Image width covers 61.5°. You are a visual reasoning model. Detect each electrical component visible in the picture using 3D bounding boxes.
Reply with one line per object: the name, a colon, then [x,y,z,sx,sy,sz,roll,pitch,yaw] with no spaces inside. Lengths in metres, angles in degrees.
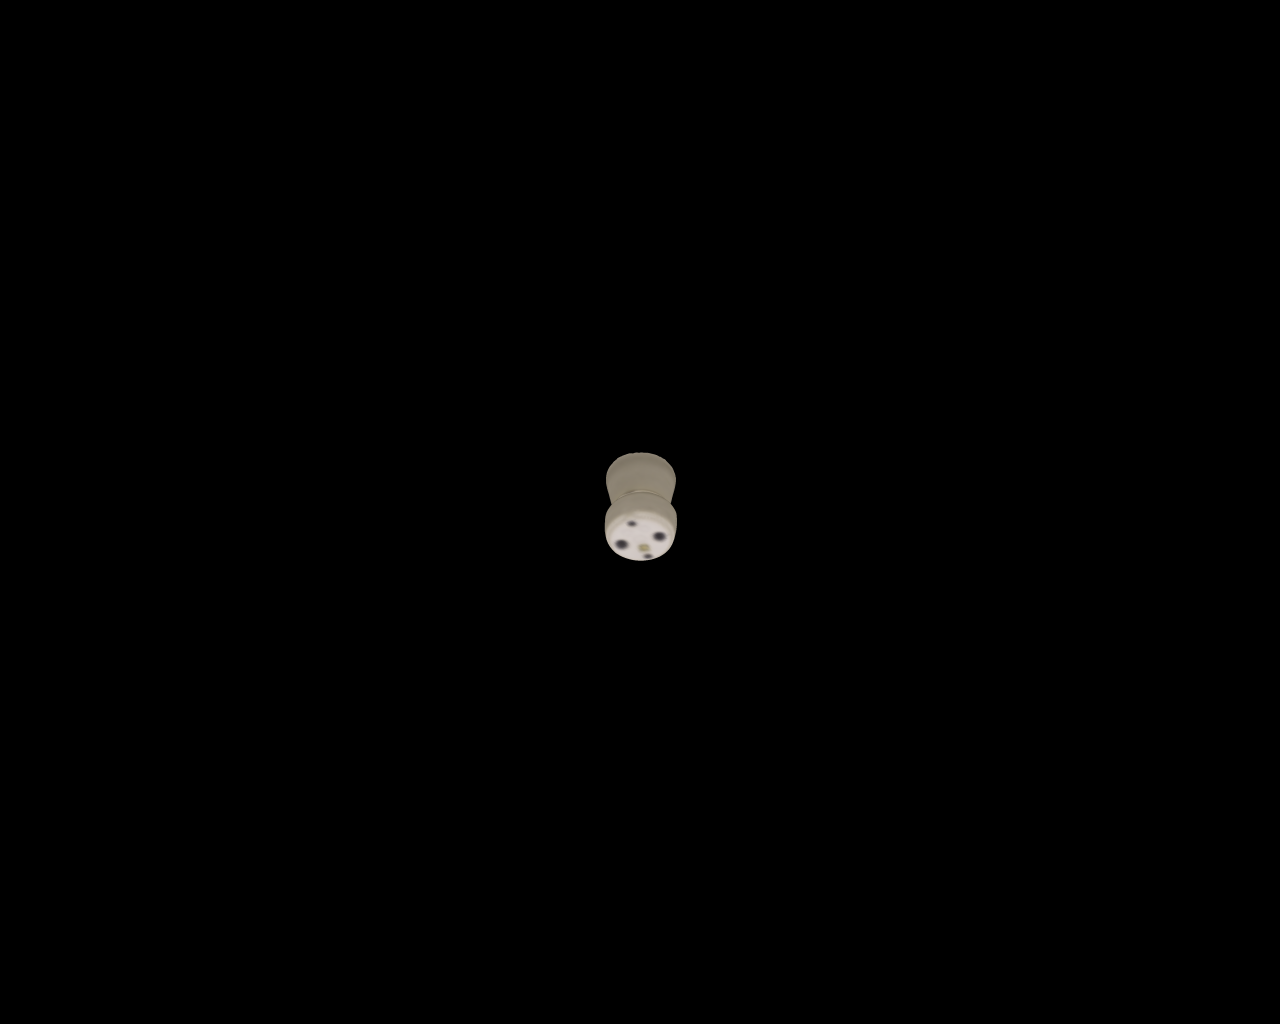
electrical component: [0.001,-0.003,0.650,0.045,0.044,0.055,0,44,0]
